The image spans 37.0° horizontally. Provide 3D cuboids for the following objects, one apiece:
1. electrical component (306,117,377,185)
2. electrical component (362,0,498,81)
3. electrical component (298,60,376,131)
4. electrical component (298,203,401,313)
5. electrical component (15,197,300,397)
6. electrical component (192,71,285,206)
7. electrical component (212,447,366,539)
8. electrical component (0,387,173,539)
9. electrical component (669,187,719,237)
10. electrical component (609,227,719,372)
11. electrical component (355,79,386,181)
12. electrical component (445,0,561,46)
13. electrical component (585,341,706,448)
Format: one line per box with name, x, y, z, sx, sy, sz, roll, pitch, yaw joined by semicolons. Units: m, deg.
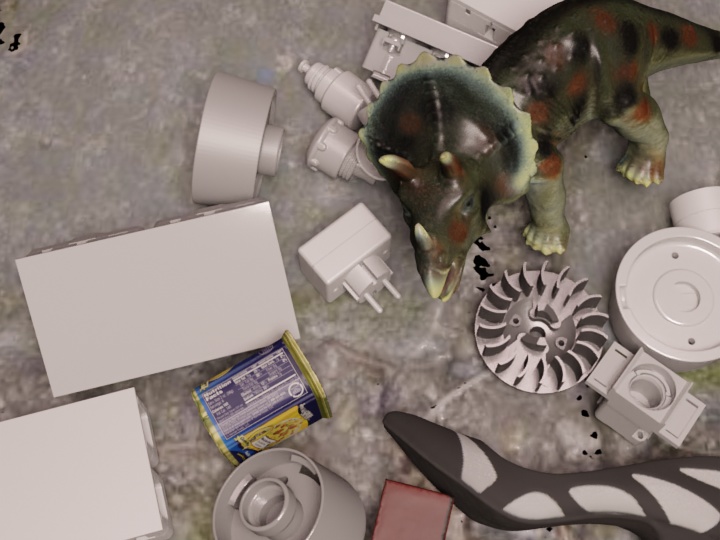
electrical component;-0.011;-0.094;0.893;0.062;0.048;0.048;32;72;3
electrical component;0.069;-0.172;0.908;0.121;0.079;0.063;25;100;9
electrical component;-0.020;-0.152;0.916;0.078;0.040;0.040;38;74;13
electrical component;0.000;0.000;0.854;0.066;0.047;0.076;-37;74;-13
electrical component;-0.150;0.017;0.817;0.186;0.060;0.105;-13;101;-5
electrical component;-0.094;-0.100;0.864;0.060;0.108;0.108;11;70;-2
electrical component;-0.054;0.179;0.775;0.099;0.064;0.099;-15;51;20
electrical component;-0.241;0.166;0.785;0.186;0.060;0.105;-14;70;-5
electrical component;0.320;-0.060;0.874;0.138;0.052;0.073;-6;70;-2
electrical component;0.247;0.028;0.837;0.108;0.060;0.108;0;69;0
electrical component;0.023;-0.119;0.875;0.079;0.044;0.077;57;35;-4
electrical component;0.151;-0.256;0.943;0.089;0.061;0.150;31;72;11
electrical component;0.210;0.097;0.808;0.081;0.063;0.042;36;66;13
